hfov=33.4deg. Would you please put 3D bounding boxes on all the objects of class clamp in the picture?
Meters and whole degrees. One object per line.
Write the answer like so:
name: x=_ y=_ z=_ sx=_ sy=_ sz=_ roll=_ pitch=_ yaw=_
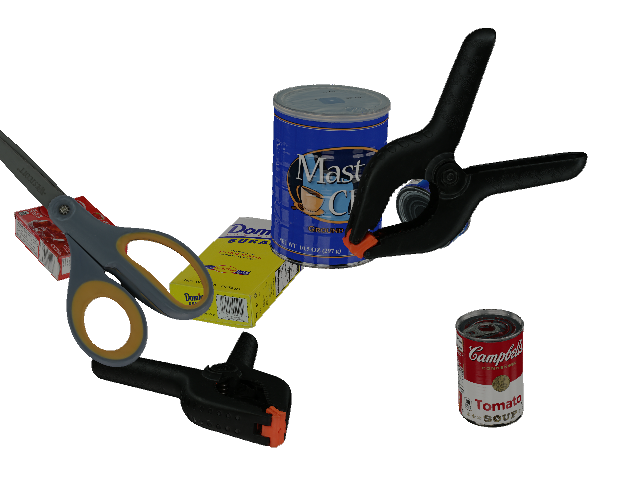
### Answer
clamp: x=0.093 y=-0.042 z=0.714 sx=0.120 sy=0.171 sz=0.039 roll=42 pitch=6 yaw=-7
clamp: x=-0.081 y=0.124 z=0.930 sx=0.164 sy=0.036 sz=0.210 roll=-8 pitch=18 yaw=-38

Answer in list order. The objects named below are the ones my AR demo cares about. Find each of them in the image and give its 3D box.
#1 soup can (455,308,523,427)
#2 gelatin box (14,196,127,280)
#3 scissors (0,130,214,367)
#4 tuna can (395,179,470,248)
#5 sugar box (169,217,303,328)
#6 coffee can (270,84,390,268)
soup can: x=0.173 y=0.130 z=1.088 sx=0.068 sy=0.102 sz=0.068 roll=-4 pitch=22 yaw=1
gelatin box: x=-0.233 y=-0.004 z=0.994 sx=0.073 sy=0.030 sz=0.089 roll=-17 pitch=40 yaw=-36
scissors: x=-0.160 y=0.002 z=0.650 sx=0.202 sy=0.096 sz=0.016 roll=29 pitch=-16 yaw=9
tuna can: x=0.128 y=-0.034 z=1.227 sx=0.033 sy=0.086 sz=0.086 roll=-37 pitch=21 yaw=-31
sugar box: x=-0.080 y=0.030 z=1.139 sx=0.093 sy=0.048 sz=0.176 roll=8 pitch=29 yaw=18
coffee can: x=0.007 y=-0.059 z=0.952 sx=0.103 sy=0.140 sz=0.103 roll=2 pitch=22 yaw=-1
